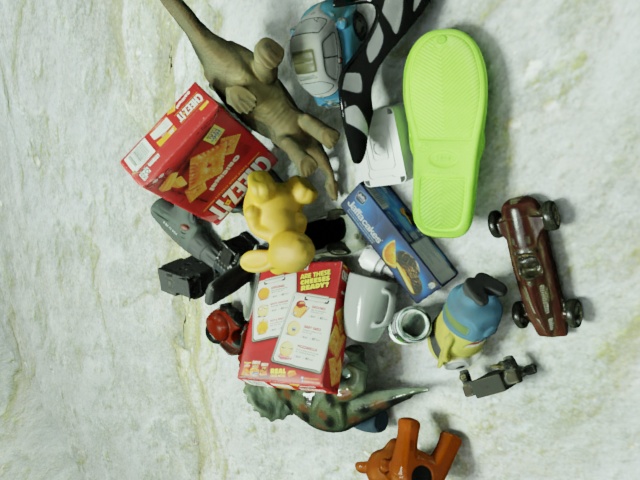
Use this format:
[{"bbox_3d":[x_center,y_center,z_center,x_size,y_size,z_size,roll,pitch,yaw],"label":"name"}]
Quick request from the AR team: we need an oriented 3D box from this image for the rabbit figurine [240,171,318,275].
[{"bbox_3d":[-0.070,-0.010,0.883,0.162,0.122,0.173,-55,47,26],"label":"rabbit figurine"}]

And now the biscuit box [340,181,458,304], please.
[{"bbox_3d":[0.121,-0.003,0.838,0.203,0.059,0.063,53,133,11],"label":"biscuit box"}]

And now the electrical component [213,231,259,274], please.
[{"bbox_3d":[-0.177,0.046,1.111,0.048,0.075,0.119,40,132,20],"label":"electrical component"}]

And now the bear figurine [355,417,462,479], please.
[{"bbox_3d":[0.150,0.389,0.962,0.120,0.132,0.196,23,163,-7],"label":"bear figurine"}]

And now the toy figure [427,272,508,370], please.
[{"bbox_3d":[0.212,0.117,0.783,0.082,0.089,0.180,1,133,-5],"label":"toy figure"}]

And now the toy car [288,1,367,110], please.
[{"bbox_3d":[0.003,-0.273,0.798,0.109,0.103,0.161,10,112,39],"label":"toy car"}]

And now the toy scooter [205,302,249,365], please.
[{"bbox_3d":[-0.176,0.197,1.168,0.184,0.075,0.135,42,127,26],"label":"toy scooter"}]

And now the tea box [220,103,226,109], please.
[{"bbox_3d":[-0.229,-0.175,1.014,0.169,0.068,0.098,-46,75,11],"label":"tea box"}]

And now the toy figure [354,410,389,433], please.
[{"bbox_3d":[0.061,0.335,1.037,0.155,0.058,0.064,-3,99,47],"label":"toy figure"}]

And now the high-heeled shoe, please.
[{"bbox_3d":[0.095,-0.233,0.729,0.145,0.086,0.248,-5,104,4],"label":"high-heeled shoe"}]

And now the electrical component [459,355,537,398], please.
[{"bbox_3d":[0.257,0.201,0.795,0.102,0.078,0.045,-36,71,46],"label":"electrical component"}]

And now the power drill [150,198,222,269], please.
[{"bbox_3d":[-0.270,-0.066,1.149,0.232,0.086,0.207,31,132,28],"label":"power drill"}]

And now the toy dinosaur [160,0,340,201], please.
[{"bbox_3d":[-0.113,-0.236,0.822,0.470,0.105,0.199,51,172,-26],"label":"toy dinosaur"}]

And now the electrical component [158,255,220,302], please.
[{"bbox_3d":[-0.289,0.078,1.192,0.134,0.115,0.058,14,114,35],"label":"electrical component"}]

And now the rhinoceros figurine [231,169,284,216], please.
[{"bbox_3d":[-0.148,-0.087,1.012,0.190,0.112,0.073,-7,74,28],"label":"rhinoceros figurine"}]

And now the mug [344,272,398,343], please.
[{"bbox_3d":[0.085,0.114,0.875,0.110,0.081,0.107,16,94,56],"label":"mug"}]

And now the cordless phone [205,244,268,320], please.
[{"bbox_3d":[-0.154,0.103,1.037,0.089,0.184,0.146,32,126,22],"label":"cordless phone"}]

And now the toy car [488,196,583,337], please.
[{"bbox_3d":[0.287,0.040,0.720,0.089,0.053,0.202,-8,101,40],"label":"toy car"}]

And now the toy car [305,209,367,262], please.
[{"bbox_3d":[-0.002,-0.003,0.940,0.202,0.056,0.073,-14,71,44],"label":"toy car"}]

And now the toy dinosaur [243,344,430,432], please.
[{"bbox_3d":[0.001,0.281,0.993,0.405,0.131,0.192,17,107,41],"label":"toy dinosaur"}]
